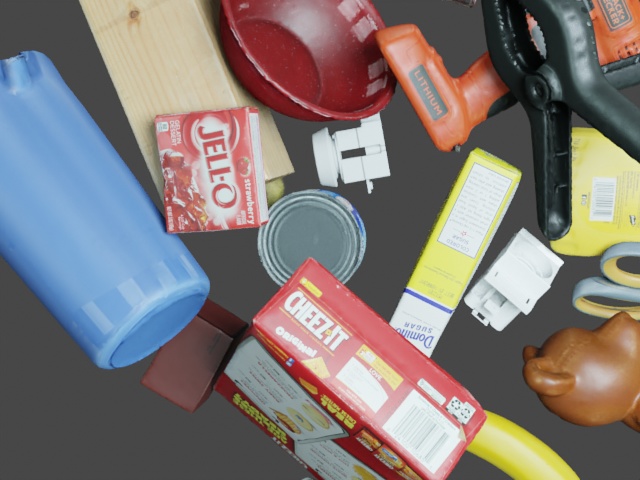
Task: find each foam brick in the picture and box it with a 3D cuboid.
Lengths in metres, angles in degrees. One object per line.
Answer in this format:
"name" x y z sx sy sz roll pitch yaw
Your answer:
"foam brick" -0.104 0.095 0.893 0.053 0.051 0.078 32 102 5

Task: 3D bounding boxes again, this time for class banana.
"banana" 0.162 0.191 0.860 0.070 0.037 0.198 -43 87 11

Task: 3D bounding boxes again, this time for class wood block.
"wood block" -0.107 -0.130 0.847 0.091 0.090 0.206 -21 93 14

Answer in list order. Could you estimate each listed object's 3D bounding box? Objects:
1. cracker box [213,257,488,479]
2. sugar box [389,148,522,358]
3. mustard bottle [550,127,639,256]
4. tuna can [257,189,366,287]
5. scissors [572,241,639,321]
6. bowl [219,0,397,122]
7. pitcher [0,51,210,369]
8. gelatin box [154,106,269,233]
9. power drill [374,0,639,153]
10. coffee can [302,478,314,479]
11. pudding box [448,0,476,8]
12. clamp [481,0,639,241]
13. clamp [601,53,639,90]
"cracker box" 0.013 0.118 0.794 0.164 0.214 0.072 41 68 4
"sugar box" 0.098 0.017 0.822 0.048 0.093 0.176 28 101 7
"mustard bottle" 0.272 -0.031 0.799 0.192 0.058 0.096 4 103 11
"tuna can" -0.006 0.001 0.871 0.086 0.033 0.086 1 97 11
"scissors" 0.293 0.036 0.801 0.202 0.016 0.096 0 141 13
"bowl" -0.019 -0.148 0.814 0.162 0.161 0.055 54 134 1
"pitcher" -0.201 -0.015 0.843 0.145 0.149 0.243 -41 77 4
"gelatin box" -0.080 -0.052 0.788 0.073 0.030 0.089 -4 96 12
"power drill" 0.137 -0.165 0.784 0.188 0.057 0.184 -28 108 9
"coffee can" -0.042 0.276 0.876 0.140 0.102 0.103 -36 89 13
"pudding box" 0.080 -0.239 0.822 0.113 0.039 0.090 19 100 8
"clamp" 0.159 -0.099 0.727 0.036 0.165 0.210 -24 81 -24
"clamp" 0.256 -0.135 0.763 0.171 0.039 0.120 24 102 -21
